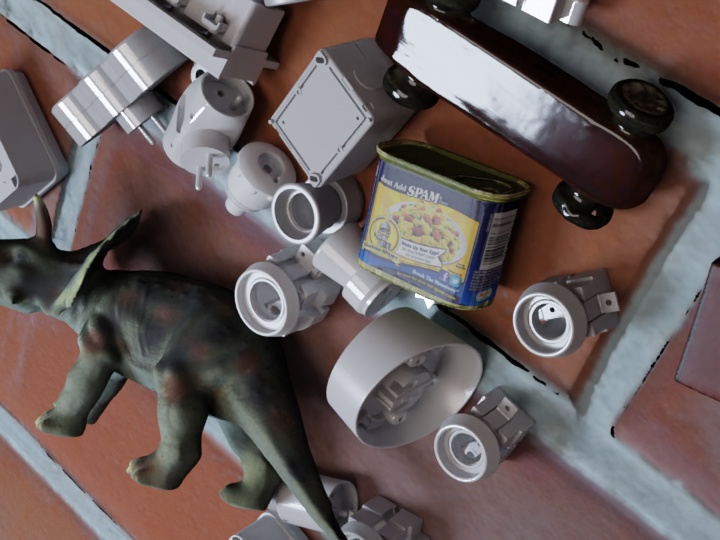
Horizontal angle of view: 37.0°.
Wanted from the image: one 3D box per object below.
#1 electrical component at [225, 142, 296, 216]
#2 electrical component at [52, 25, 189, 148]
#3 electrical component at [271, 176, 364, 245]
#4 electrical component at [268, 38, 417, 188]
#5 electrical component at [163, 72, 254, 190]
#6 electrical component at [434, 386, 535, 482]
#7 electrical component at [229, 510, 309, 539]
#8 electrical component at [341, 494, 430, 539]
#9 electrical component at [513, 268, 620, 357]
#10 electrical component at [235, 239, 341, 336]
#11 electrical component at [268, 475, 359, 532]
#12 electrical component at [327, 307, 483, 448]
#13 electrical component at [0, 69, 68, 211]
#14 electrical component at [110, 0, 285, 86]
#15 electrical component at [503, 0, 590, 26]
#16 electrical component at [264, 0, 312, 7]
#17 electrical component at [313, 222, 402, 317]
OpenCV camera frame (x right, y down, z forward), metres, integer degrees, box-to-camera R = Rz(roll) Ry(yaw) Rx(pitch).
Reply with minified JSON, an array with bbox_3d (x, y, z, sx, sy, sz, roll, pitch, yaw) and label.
[{"bbox_3d":[-0.081,-0.064,0.815,0.048,0.048,0.062,57,137,8],"label":"electrical component"},{"bbox_3d":[-0.184,-0.134,0.867,0.138,0.052,0.073,-29,104,40],"label":"electrical component"},{"bbox_3d":[-0.030,-0.046,0.773,0.045,0.055,0.045,13,113,34],"label":"electrical component"},{"bbox_3d":[-0.012,-0.105,0.740,0.061,0.061,0.096,55,137,10],"label":"electrical component"},{"bbox_3d":[-0.116,-0.098,0.809,0.077,0.043,0.079,-41,42,48],"label":"electrical component"},{"bbox_3d":[0.083,0.115,0.738,0.048,0.055,0.066,44,127,18],"label":"electrical component"},{"bbox_3d":[-0.066,0.268,0.905,0.113,0.057,0.078,47,128,16],"label":"electrical component"},{"bbox_3d":[0.012,0.208,0.824,0.066,0.055,0.048,23,118,31],"label":"electrical component"},{"bbox_3d":[0.127,0.027,0.674,0.066,0.055,0.048,-12,97,40],"label":"electrical component"},{"bbox_3d":[-0.057,0.017,0.814,0.058,0.057,0.078,44,127,18],"label":"electrical component"},{"bbox_3d":[-0.046,0.185,0.870,0.081,0.043,0.043,4,107,37],"label":"electrical component"},{"bbox_3d":[0.028,0.076,0.744,0.064,0.099,0.099,40,125,29],"label":"electrical component"},{"bbox_3d":[-0.325,-0.117,0.979,0.078,0.057,0.113,-28,87,40],"label":"electrical component"},{"bbox_3d":[-0.118,-0.194,0.782,0.121,0.079,0.063,38,110,23],"label":"electrical component"},{"bbox_3d":[0.110,-0.181,0.626,0.066,0.048,0.055,35,131,25],"label":"electrical component"},{"bbox_3d":[-0.044,-0.207,0.732,0.055,0.055,0.047,3,111,37],"label":"electrical component"},{"bbox_3d":[0.000,0.000,0.772,0.055,0.045,0.045,46,127,16],"label":"electrical component"}]
